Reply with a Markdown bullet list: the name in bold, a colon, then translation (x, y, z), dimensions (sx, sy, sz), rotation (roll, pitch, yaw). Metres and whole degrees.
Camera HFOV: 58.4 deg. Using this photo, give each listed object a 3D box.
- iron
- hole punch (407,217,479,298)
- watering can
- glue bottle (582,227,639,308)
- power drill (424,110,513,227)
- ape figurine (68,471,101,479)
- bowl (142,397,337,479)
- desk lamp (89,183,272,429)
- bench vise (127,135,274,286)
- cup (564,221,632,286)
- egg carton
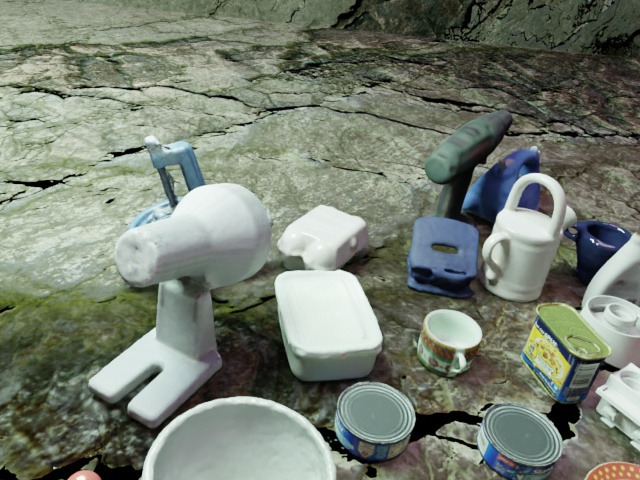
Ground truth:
- **iron**: translation (0.381, -0.119, 1.116), dimensions (0.118, 0.141, 0.259), rotation (28, 37, 30)
- **hole punch**: translation (0.192, 0.026, 0.885), dimensions (0.108, 0.091, 0.101), rotation (10, 31, 3)
- **watering can**: translation (0.321, -0.013, 0.879), dimensions (0.100, 0.194, 0.173), rotation (26, 36, 28)
- **glue bottle**: translation (0.451, 0.042, 0.841), dimensions (0.078, 0.173, 0.037), rotation (6, 31, -3)
- **power drill**: translation (0.255, -0.114, 1.014), dimensions (0.075, 0.208, 0.230), rotation (29, 37, 30)
- **ape figurine**: translation (-0.194, 0.226, 0.468), dimensions (0.078, 0.092, 0.076), rotation (5, 31, -4)
- **bowl**: translation (-0.072, 0.227, 0.512), dimensions (0.167, 0.075, 0.167), rotation (6, 31, -3)
- **desk lamp**: translation (-0.151, 0.057, 0.636), dimensions (0.117, 0.213, 0.204), rotation (20, 33, 19)
- **bench vise**: translation (-0.173, -0.047, 0.794), dimensions (0.208, 0.220, 0.121), rotation (-19, 40, -37)
- **cup**: translation (0.446, 0.023, 0.945), dimensions (0.117, 0.095, 0.092), rotation (27, 36, 28)
- **egg carton**: translation (0.008, 0.003, 0.900), dimensions (0.107, 0.069, 0.151), rotation (23, 34, 22)
